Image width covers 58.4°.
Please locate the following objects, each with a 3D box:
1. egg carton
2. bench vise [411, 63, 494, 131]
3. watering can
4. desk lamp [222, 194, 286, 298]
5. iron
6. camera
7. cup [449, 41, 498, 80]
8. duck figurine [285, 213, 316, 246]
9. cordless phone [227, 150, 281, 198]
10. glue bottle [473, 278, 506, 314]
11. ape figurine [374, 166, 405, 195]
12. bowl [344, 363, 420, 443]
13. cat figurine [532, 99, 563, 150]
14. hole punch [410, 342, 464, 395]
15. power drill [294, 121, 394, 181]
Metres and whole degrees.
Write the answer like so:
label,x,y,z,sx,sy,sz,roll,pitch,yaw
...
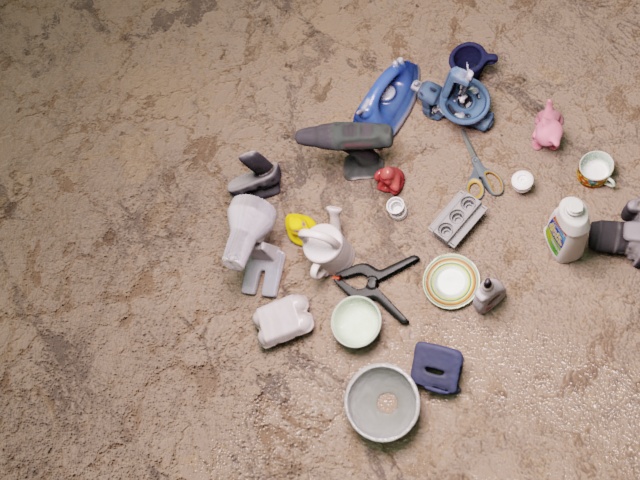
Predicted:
label,x,y,z,sx,sy,sz,roll,pitch,yaw
egg carton,-0.089,0.196,1.393,0.150,0.069,0.107,-24,66,9
bench vise,0.306,-0.343,1.364,0.206,0.220,0.121,8,74,21
watering can,0.010,0.004,1.357,0.100,0.194,0.173,-8,70,16
desk lamp,-0.162,0.017,1.399,0.117,0.214,0.203,4,73,20
iron,0.172,-0.381,1.465,0.118,0.142,0.258,29,83,25
camera,0.645,-0.022,1.208,0.136,0.101,0.143,7,74,20
cup,0.387,-0.435,1.439,0.117,0.095,0.092,1,72,19
duck figurine,-0.055,-0.035,1.452,0.077,0.086,0.104,-46,64,-1
cordless phone,-0.189,-0.177,1.490,0.147,0.185,0.094,-22,66,10
glue bottle,0.358,0.109,1.218,0.078,0.173,0.037,-44,64,0
ape figurine,0.170,-0.154,1.415,0.076,0.092,0.077,-31,65,6
bowl,0.142,0.358,1.258,0.167,0.075,0.167,-6,70,16
cat figurine,0.526,-0.262,1.321,0.067,0.118,0.128,5,73,20
hole punch,0.254,0.279,1.239,0.108,0.091,0.101,10,75,21
power drill,0.074,-0.223,1.406,0.229,0.209,0.075,-6,70,17
